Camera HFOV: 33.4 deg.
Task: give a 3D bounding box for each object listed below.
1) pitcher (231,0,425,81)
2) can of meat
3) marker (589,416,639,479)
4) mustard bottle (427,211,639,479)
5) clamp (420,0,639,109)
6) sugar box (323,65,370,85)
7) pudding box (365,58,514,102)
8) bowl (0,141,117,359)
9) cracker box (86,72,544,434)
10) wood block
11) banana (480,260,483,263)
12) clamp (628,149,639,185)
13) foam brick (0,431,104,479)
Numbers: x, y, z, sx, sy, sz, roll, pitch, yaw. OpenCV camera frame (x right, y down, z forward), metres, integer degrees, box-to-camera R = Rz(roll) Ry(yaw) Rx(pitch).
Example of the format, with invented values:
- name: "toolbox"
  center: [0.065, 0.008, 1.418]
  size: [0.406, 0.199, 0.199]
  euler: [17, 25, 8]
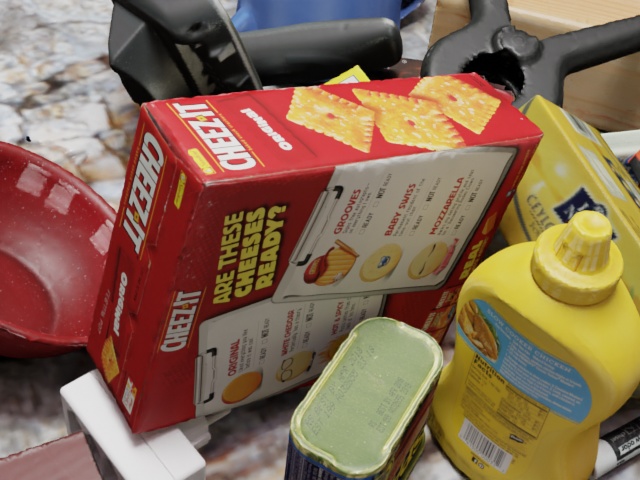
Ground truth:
- name: "pitcher"
  center: [0.015, -0.251, 0.775]
  size: [0.145, 0.243, 0.149]
  euler: [14, 41, 9]
- name: "can of meat"
  center: [0.021, 0.101, 0.562]
  size: [0.057, 0.084, 0.102]
  euler: [25, 50, 16]
- name: "marker"
  center: [0.199, 0.105, 0.620]
  size: [0.121, 0.020, 0.020]
  euler: [-22, 54, -23]
- name: "mustard bottle"
  center: [0.111, 0.057, 0.538]
  size: [0.058, 0.192, 0.096]
  euler: [-34, 59, -31]
- name: "clamp"
  center: [0.121, -0.129, 0.707]
  size: [0.165, 0.036, 0.209]
  euler: [37, 64, 15]
- name: "sugar box"
  center: [-0.027, -0.029, 0.670]
  size: [0.176, 0.048, 0.093]
  euler: [-30, 54, -3]
- name: "pudding box"
  center: [0.083, -0.087, 0.770]
  size: [0.113, 0.039, 0.090]
  euler: [5, 49, 0]
- name: "bowl"
  center: [-0.180, 0.014, 0.614]
  size: [0.162, 0.055, 0.162]
  euler: [30, 29, -19]
- name: "cracker box"
  center: [-0.004, 0.001, 0.564]
  size: [0.213, 0.164, 0.072]
  euler: [-10, 46, -36]
- name: "wood block"
  center: [0.192, -0.152, 0.806]
  size: [0.206, 0.090, 0.090]
  euler: [16, 49, 9]
- name: "banana"
  center: [0.085, -0.033, 0.698]
  size: [0.069, 0.037, 0.198]
  euler: [0, 68, -22]
- name: "clamp"
  center: [0.251, 0.002, 0.665]
  size: [0.171, 0.039, 0.120]
  euler: [50, 23, 23]
- name: "foam brick"
  center: [-0.144, 0.140, 0.531]
  size: [0.078, 0.053, 0.051]
  euler: [-18, 52, -20]
